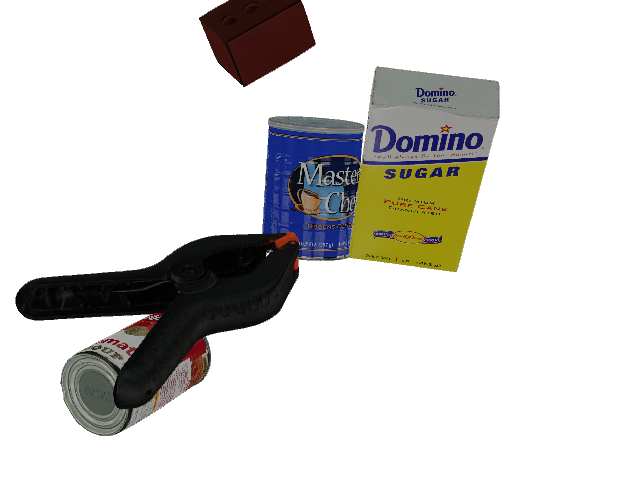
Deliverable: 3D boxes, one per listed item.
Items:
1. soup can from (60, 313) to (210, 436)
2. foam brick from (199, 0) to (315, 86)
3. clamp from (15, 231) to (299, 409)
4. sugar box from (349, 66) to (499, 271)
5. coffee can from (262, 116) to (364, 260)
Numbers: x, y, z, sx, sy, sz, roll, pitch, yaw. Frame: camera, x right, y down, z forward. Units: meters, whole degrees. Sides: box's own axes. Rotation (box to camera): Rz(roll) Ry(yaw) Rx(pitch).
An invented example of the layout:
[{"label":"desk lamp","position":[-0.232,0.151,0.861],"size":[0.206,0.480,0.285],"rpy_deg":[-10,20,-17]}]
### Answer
[{"label":"soup can","position":[-0.141,0.100,0.818],"size":[0.069,0.068,0.102],"rpy_deg":[0,15,30]},{"label":"foam brick","position":[-0.053,-0.180,0.917],"size":[0.078,0.051,0.053],"rpy_deg":[-33,46,-12]},{"label":"clamp","position":[-0.075,0.039,0.614],"size":[0.171,0.039,0.120],"rpy_deg":[-18,43,-26]},{"label":"sugar box","position":[0.076,-0.050,0.821],"size":[0.093,0.048,0.176],"rpy_deg":[7,-38,1]},{"label":"coffee can","position":[-0.009,-0.058,1.143],"size":[0.103,0.140,0.103],"rpy_deg":[4,12,-1]}]
